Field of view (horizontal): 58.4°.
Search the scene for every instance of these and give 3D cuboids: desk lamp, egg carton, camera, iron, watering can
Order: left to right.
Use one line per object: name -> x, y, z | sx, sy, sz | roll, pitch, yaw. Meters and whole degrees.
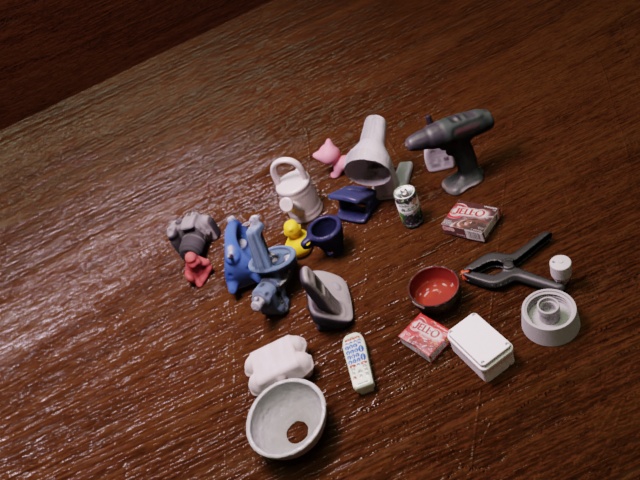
camera -> -0.378, -0.006, 1.649 | 0.143, 0.101, 0.137 | -11, 43, 17
iron -> -0.215, 0.014, 1.514 | 0.118, 0.142, 0.258 | -21, 41, 6
egg carton -> -0.088, 0.273, 1.234 | 0.150, 0.070, 0.107 | -26, 41, 0
watering can -> -0.068, -0.141, 1.559 | 0.101, 0.195, 0.172 | -23, 41, 4
desk lamp -> 0.152, -0.204, 1.497 | 0.117, 0.214, 0.203 | -2, 46, 26

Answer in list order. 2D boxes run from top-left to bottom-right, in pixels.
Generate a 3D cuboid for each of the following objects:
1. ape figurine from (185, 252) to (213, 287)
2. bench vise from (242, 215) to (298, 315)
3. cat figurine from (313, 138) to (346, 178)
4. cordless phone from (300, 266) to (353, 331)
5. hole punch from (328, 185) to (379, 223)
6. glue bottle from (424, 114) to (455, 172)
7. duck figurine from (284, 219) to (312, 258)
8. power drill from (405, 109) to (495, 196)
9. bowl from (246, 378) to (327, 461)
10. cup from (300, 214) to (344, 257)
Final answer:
ape figurine -> -0.338, 0.070, 1.555 | 0.078, 0.092, 0.076 | -26, 41, 0
bench vise -> -0.119, 0.060, 1.356 | 0.121, 0.220, 0.207 | -17, 42, 10
cat figurine -> 0.050, -0.240, 1.660 | 0.127, 0.118, 0.067 | 3, 49, 30
cordless phone -> 0.002, 0.102, 1.278 | 0.094, 0.185, 0.147 | -20, 41, 7
hole punch -> 0.089, -0.112, 1.527 | 0.108, 0.091, 0.101 | 12, 54, 36
glue bottle -> 0.304, -0.258, 1.507 | 0.078, 0.173, 0.037 | -9, 44, 19
duck figurine -> -0.066, -0.011, 1.505 | 0.077, 0.086, 0.104 | -21, 41, 6
power drill -> 0.332, -0.218, 1.423 | 0.229, 0.209, 0.075 | -30, 41, -5
bowl -> -0.056, 0.361, 1.123 | 0.167, 0.075, 0.167 | -14, 42, 14
cup -> 0.013, 0.005, 1.442 | 0.118, 0.095, 0.091 | -34, 41, -9
